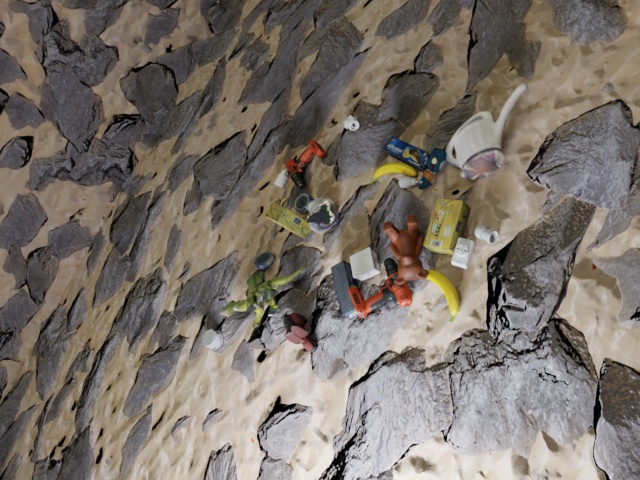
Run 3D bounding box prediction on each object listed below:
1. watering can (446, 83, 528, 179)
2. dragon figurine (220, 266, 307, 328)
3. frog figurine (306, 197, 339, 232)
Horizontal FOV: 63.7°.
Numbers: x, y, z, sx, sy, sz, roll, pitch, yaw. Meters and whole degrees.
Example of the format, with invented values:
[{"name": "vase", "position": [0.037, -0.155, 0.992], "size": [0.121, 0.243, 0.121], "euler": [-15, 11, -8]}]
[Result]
[{"name": "watering can", "position": [0.539, -0.334, 1.661], "size": [0.342, 0.103, 0.229], "euler": [-39, 42, 43]}, {"name": "dragon figurine", "position": [-0.233, 0.188, 2.060], "size": [0.409, 0.120, 0.247], "euler": [-40, 37, 4]}, {"name": "frog figurine", "position": [0.006, -0.102, 2.034], "size": [0.137, 0.122, 0.160], "euler": [-63, 7, 5]}]
